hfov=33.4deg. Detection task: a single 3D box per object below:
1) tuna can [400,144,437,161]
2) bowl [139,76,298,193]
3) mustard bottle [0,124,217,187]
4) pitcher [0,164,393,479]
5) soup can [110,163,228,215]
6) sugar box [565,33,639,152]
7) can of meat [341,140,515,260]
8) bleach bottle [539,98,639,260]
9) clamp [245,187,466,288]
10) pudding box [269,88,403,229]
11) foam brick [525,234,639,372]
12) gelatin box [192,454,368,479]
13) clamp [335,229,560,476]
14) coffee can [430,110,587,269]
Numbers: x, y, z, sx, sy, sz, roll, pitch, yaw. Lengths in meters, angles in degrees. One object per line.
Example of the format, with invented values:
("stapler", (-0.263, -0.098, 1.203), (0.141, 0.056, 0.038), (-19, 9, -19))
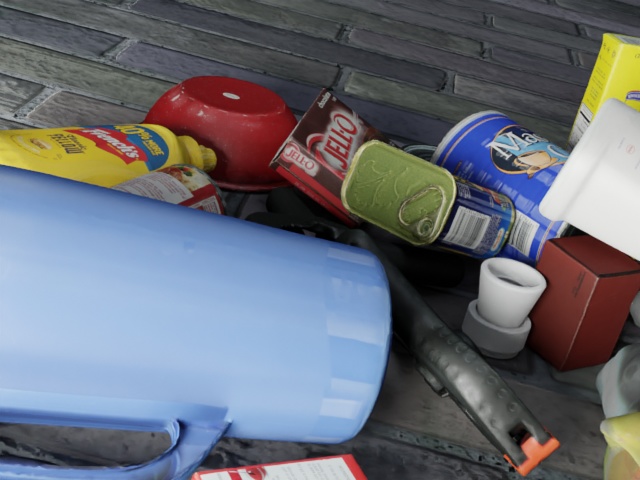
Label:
("tuna can", (0.104, -0.054, 0.941), (0.086, 0.034, 0.086), (11, 25, -6))
("bowl", (-0.079, -0.100, 0.919), (0.162, 0.055, 0.162), (11, 26, -5))
("mustard bottle", (-0.157, -0.050, 0.775), (0.191, 0.058, 0.096), (-9, 33, -41))
("pitcher", (-0.091, 0.048, 0.547), (0.242, 0.149, 0.145), (10, 9, -15))
("soup can", (-0.116, -0.006, 0.692), (0.069, 0.068, 0.102), (26, 29, 23))
("sugar box", (0.263, -0.082, 0.914), (0.093, 0.176, 0.048), (9, 24, -9))
("can of meat", (0.081, -0.027, 0.786), (0.083, 0.057, 0.102), (15, 10, -46))
("bleach bottle", (0.278, 0.005, 0.709), (0.251, 0.068, 0.102), (33, 47, 9))
("clamp", (-0.005, 0.001, 0.737), (0.165, 0.036, 0.209), (23, 13, 24))
("pudding box", (0.016, -0.067, 0.874), (0.090, 0.039, 0.113), (38, 29, -7))
("foam brick", (0.177, 0.043, 0.731), (0.051, 0.078, 0.053), (-5, 33, -36))
("gelatin box", (-0.011, 0.138, 0.496), (0.089, 0.030, 0.073), (-1, 31, -27))
("clamp", (0.076, 0.073, 0.636), (0.172, 0.039, 0.120), (51, 4, 29))
("coffee can", (0.165, -0.028, 0.839), (0.102, 0.103, 0.140), (-7, 33, -38))
